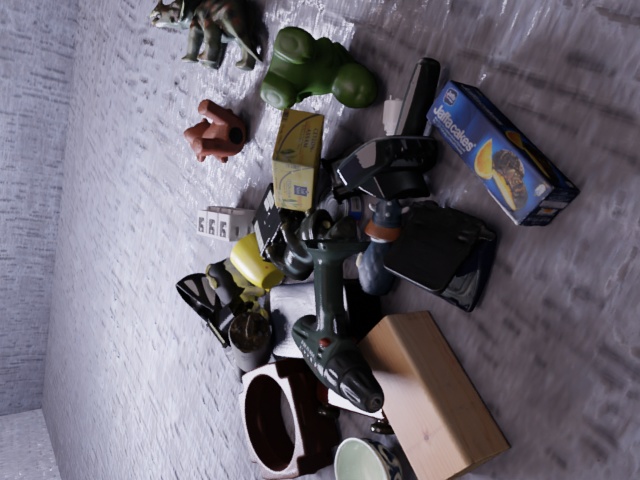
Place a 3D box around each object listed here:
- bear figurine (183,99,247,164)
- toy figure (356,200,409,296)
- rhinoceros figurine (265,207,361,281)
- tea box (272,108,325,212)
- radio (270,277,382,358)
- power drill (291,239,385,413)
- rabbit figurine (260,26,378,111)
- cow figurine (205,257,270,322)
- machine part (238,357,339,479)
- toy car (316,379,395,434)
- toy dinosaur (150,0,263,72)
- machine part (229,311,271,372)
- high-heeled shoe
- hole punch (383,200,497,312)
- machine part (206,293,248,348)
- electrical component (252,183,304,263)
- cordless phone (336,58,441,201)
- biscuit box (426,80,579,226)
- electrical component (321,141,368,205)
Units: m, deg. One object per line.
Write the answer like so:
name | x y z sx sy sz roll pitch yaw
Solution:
bear figurine | -0.254 -0.236 1.194 0.196 0.132 0.120 11 91 46
toy figure | 0.092 0.005 0.801 0.058 0.064 0.154 -145 60 -63
rhinoceros figurine | -0.011 0.010 0.874 0.112 0.073 0.190 57 139 6
tea box | -0.035 -0.123 0.871 0.169 0.068 0.098 94 -173 -71
radio | 0.004 0.134 0.912 0.230 0.073 0.131 -11 81 51
power drill | 0.028 0.100 0.733 0.232 0.086 0.207 -169 73 -67
rabbit figurine | 0.009 -0.253 0.848 0.159 0.170 0.121 -72 4 -65
cow figurine | -0.171 0.114 1.116 0.068 0.098 0.167 -50 60 37
machine part | -0.061 0.325 0.990 0.201 0.087 0.201 -33 66 46
toy car | 0.063 0.248 0.853 0.202 0.053 0.089 -8 69 53
toy dinosaur | -0.212 -0.465 1.148 0.405 0.131 0.192 20 107 44
machine part | -0.132 0.199 1.029 0.243 0.079 0.079 102 151 -64
high-heeled shoe | -0.228 0.189 1.153 0.086 0.145 0.248 -32 64 49
hole punch | 0.165 0.022 0.703 0.116 0.092 0.142 -56 39 -4
machine part | -0.185 0.163 1.077 0.084 0.039 0.139 53 137 15
electrical component | -0.072 -0.039 1.000 0.134 0.058 0.115 -58 38 37
cordless phone | 0.106 -0.149 0.709 0.089 0.146 0.184 28 114 37
biscuit box | 0.210 -0.107 0.644 0.059 0.063 0.203 -57 50 35
electrical component | 0.067 -0.112 0.835 0.119 0.047 0.075 -24 70 11
